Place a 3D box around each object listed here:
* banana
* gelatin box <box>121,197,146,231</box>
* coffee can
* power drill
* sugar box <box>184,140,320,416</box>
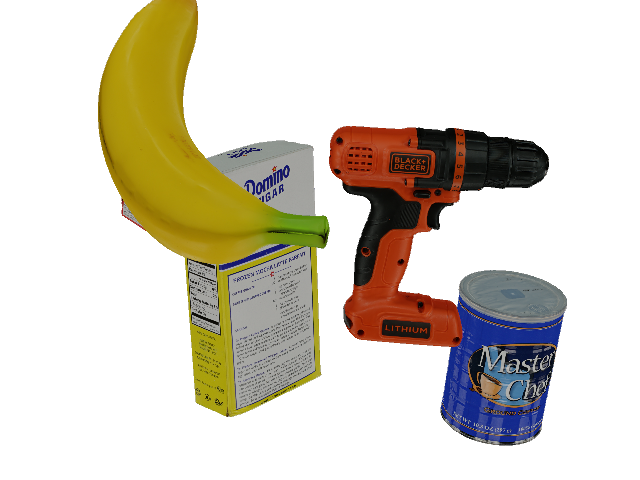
[{"bbox_3d":[-0.062,-0.049,0.464,0.069,0.037,0.198,-11,45,-19],"label":"banana"},{"bbox_3d":[-0.139,-0.030,1.042,0.089,0.030,0.073,30,37,32],"label":"gelatin box"},{"bbox_3d":[0.177,0.113,1.044,0.103,0.140,0.103,5,23,-2],"label":"coffee can"},{"bbox_3d":[0.094,-0.005,0.915,0.184,0.188,0.057,4,16,1],"label":"power drill"},{"bbox_3d":[-0.047,0.025,0.740,0.048,0.176,0.093,14,24,42],"label":"sugar box"}]
